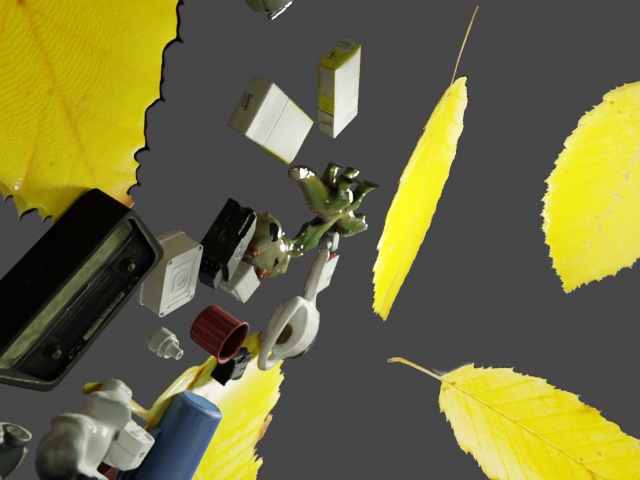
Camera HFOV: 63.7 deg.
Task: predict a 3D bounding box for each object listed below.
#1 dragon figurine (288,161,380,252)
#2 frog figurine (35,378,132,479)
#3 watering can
[{"bbox_3d":[0.004,-0.060,1.186,0.411,0.124,0.239,0,125,-54],"label":"dragon figurine"},{"bbox_3d":[-0.359,0.291,0.791,0.134,0.122,0.163,66,19,-56],"label":"frog figurine"},{"bbox_3d":[-0.051,0.195,1.369,0.350,0.105,0.221,-58,161,-10],"label":"watering can"}]
